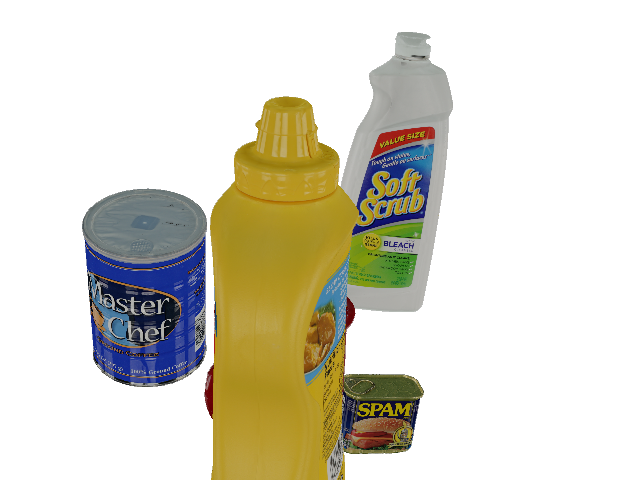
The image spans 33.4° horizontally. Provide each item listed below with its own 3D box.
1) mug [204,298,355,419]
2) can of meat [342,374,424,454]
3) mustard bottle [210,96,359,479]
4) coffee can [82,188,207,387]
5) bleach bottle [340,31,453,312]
[{"bbox_3d":[-0.032,0.085,0.711,0.093,0.081,0.117,19,30,33],"label":"mug"},{"bbox_3d":[0.071,0.217,1.333,0.102,0.084,0.057,2,22,-14],"label":"can of meat"},{"bbox_3d":[-0.015,0.035,0.442,0.058,0.192,0.096,8,25,11],"label":"mustard bottle"},{"bbox_3d":[-0.150,0.041,0.924,0.103,0.140,0.103,3,35,-2],"label":"coffee can"},{"bbox_3d":[0.061,-0.062,0.967,0.102,0.251,0.068,6,21,0],"label":"bleach bottle"}]
